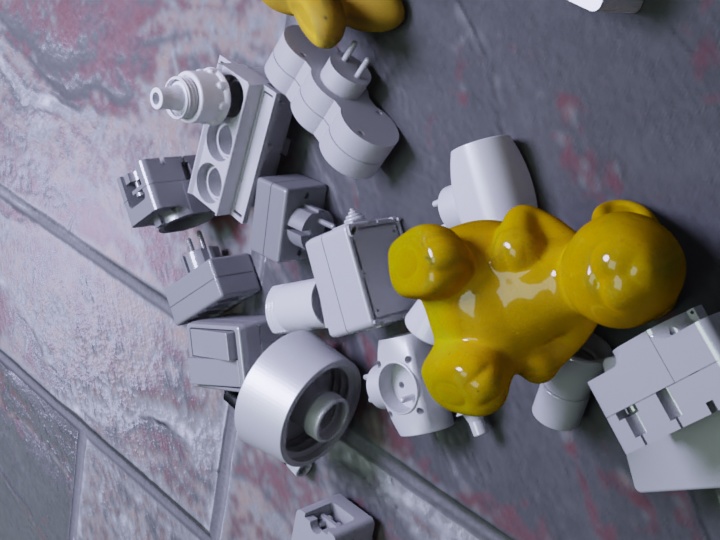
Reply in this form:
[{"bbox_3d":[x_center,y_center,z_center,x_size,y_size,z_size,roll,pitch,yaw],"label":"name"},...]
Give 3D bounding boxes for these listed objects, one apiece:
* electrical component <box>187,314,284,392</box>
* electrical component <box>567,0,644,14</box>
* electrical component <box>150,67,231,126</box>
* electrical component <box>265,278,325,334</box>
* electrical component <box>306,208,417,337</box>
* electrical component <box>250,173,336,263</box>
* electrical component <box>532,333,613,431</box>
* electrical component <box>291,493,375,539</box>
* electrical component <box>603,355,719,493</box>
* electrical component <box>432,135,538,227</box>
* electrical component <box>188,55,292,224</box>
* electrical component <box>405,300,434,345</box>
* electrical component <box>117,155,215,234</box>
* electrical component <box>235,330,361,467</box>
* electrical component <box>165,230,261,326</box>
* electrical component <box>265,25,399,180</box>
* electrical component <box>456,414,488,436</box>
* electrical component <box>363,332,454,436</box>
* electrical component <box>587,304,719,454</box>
[{"bbox_3d":[-0.120,0.076,0.990,0.096,0.061,0.061,0,98,45],"label":"electrical component"},{"bbox_3d":[0.135,-0.201,0.680,0.089,0.056,0.050,37,123,34],"label":"electrical component"},{"bbox_3d":[-0.140,-0.140,0.872,0.048,0.062,0.048,12,106,44],"label":"electrical component"},{"bbox_3d":[-0.052,0.031,0.924,0.081,0.043,0.043,-11,91,46],"label":"electrical component"},{"bbox_3d":[0.000,0.000,0.853,0.061,0.062,0.096,-20,84,46],"label":"electrical component"},{"bbox_3d":[-0.048,-0.038,0.904,0.077,0.047,0.065,25,115,40],"label":"electrical component"},{"bbox_3d":[0.143,0.078,0.740,0.044,0.044,0.065,36,126,35],"label":"electrical component"},{"bbox_3d":[-0.025,0.247,0.932,0.050,0.056,0.089,28,117,38],"label":"electrical component"},{"bbox_3d":[0.210,0.087,0.668,0.100,0.048,0.099,-17,86,46],"label":"electrical component"},{"bbox_3d":[0.083,-0.048,0.772,0.079,0.043,0.077,-18,85,46],"label":"electrical component"},{"bbox_3d":[-0.099,-0.113,0.929,0.079,0.063,0.121,38,123,34],"label":"electrical component"},{"bbox_3d":[0.063,0.023,0.805,0.045,0.045,0.055,41,124,32],"label":"electrical component"},{"bbox_3d":[-0.167,-0.069,0.988,0.050,0.089,0.055,-28,78,45],"label":"electrical component"},{"bbox_3d":[-0.044,0.111,0.891,0.060,0.108,0.108,28,117,32],"label":"electrical component"},{"bbox_3d":[-0.145,0.001,1.010,0.083,0.047,0.075,-30,76,44],"label":"electrical component"},{"bbox_3d":[-0.016,-0.145,0.846,0.138,0.052,0.073,55,131,22],"label":"electrical component"},{"bbox_3d":[0.081,0.095,0.810,0.035,0.035,0.061,-27,81,45],"label":"electrical component"},{"bbox_3d":[0.032,0.090,0.852,0.079,0.044,0.077,-15,88,46],"label":"electrical component"},{"bbox_3d":[0.183,0.059,0.616,0.089,0.050,0.055,-39,71,42],"label":"electrical component"}]
